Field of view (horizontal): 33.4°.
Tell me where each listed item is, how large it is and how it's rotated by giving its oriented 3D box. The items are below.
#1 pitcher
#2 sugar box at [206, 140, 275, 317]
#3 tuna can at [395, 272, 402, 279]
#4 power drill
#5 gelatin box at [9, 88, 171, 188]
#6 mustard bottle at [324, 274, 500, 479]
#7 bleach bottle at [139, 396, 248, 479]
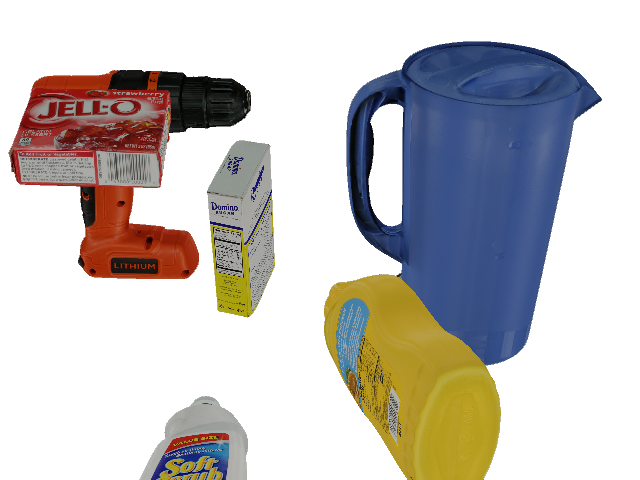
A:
[{"bbox_3d":[0.113,-0.026,0.841,0.149,0.243,0.144,24,36,34],"label":"pitcher"},{"bbox_3d":[-0.083,-0.011,1.144,0.048,0.176,0.093,9,43,13],"label":"sugar box"},{"bbox_3d":[0.109,0.057,1.060,0.086,0.034,0.086,-8,25,4],"label":"tuna can"},{"bbox_3d":[-0.149,-0.058,0.927,0.184,0.188,0.057,1,29,4],"label":"power drill"},{"bbox_3d":[-0.140,-0.065,0.659,0.089,0.030,0.073,1,37,-3],"label":"gelatin box"},{"bbox_3d":[0.047,0.077,0.692,0.058,0.096,0.192,-10,27,-18],"label":"mustard bottle"},{"bbox_3d":[-0.113,0.209,0.894,0.102,0.068,0.251,-2,24,-1],"label":"bleach bottle"}]
